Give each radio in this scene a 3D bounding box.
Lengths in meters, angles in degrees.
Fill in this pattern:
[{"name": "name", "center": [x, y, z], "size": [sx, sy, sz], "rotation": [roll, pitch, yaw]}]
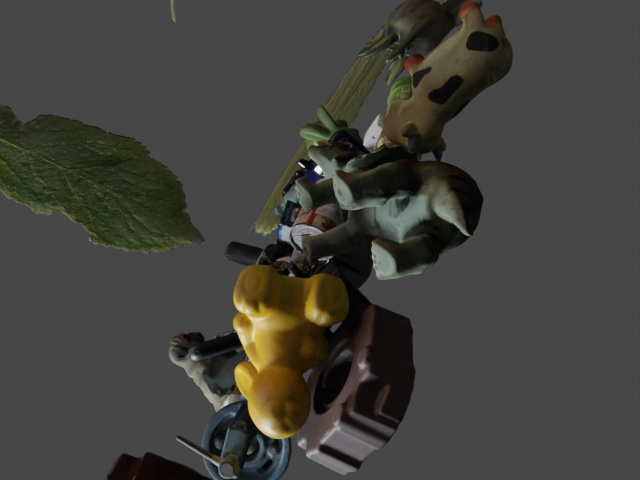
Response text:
[{"name": "radio", "center": [0.033, -0.004, 0.873], "size": [0.131, 0.073, 0.230], "rotation": [-52, 16, 41]}]

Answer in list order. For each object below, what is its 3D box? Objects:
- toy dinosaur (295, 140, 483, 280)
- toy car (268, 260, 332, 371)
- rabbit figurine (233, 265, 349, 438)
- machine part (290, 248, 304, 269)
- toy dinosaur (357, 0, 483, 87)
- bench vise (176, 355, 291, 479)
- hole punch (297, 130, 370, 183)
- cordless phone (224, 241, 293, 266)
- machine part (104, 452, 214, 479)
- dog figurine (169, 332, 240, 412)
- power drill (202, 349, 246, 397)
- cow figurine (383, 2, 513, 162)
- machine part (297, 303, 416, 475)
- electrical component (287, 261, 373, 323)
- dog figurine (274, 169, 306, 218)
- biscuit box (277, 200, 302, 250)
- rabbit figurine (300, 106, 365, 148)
[{"name": "toy dinosaur", "center": [0.093, -0.040, 0.580], "size": [0.192, 0.131, 0.405], "rotation": [-22, 19, -21]}, {"name": "toy car", "center": [-0.030, 0.106, 0.750], "size": [0.202, 0.053, 0.089], "rotation": [-132, 32, -52]}, {"name": "rabbit figurine", "center": [-0.049, 0.132, 0.594], "size": [0.162, 0.122, 0.173], "rotation": [125, 150, -53]}, {"name": "machine part", "center": [-0.002, -0.003, 1.018], "size": [0.079, 0.079, 0.243], "rotation": [-51, 16, 44]}, {"name": "toy dinosaur", "center": [0.159, -0.347, 0.879], "size": [0.198, 0.105, 0.471], "rotation": [-45, 6, 19]}, {"name": "bench vise", "center": [-0.090, 0.239, 0.713], "size": [0.240, 0.129, 0.223], "rotation": [46, -117, -84]}, {"name": "hole punch", "center": [0.044, -0.122, 0.968], "size": [0.116, 0.142, 0.092], "rotation": [-49, 19, 11]}, {"name": "cordless phone", "center": [-0.140, 0.071, 1.167], "size": [0.088, 0.184, 0.146], "rotation": [72, -145, -60]}, {"name": "machine part", "center": [-0.254, 0.430, 0.841], "size": [0.201, 0.201, 0.087], "rotation": [-56, 11, 32]}, {"name": "dog figurine", "center": [-0.222, 0.274, 1.073], "size": [0.121, 0.190, 0.172], "rotation": [-62, 14, 4]}, {"name": "power drill", "center": [-0.112, 0.191, 0.984], "size": [0.207, 0.086, 0.232], "rotation": [-25, 37, 28]}, {"name": "cow figurine", "center": [0.160, -0.189, 0.694], "size": [0.195, 0.085, 0.127], "rotation": [-37, 52, 37]}, {"name": "machine part", "center": [0.035, 0.153, 0.577], "size": [0.179, 0.056, 0.179], "rotation": [-59, 11, 19]}, {"name": "electrical component", "center": [0.015, 0.061, 0.693], "size": [0.048, 0.119, 0.075], "rotation": [-43, 10, 0]}, {"name": "dog figurine", "center": [-0.001, -0.120, 1.211], "size": [0.219, 0.108, 0.191], "rotation": [-39, 24, 53]}, {"name": "biscuit box", "center": [-0.059, -0.012, 1.190], "size": [0.202, 0.059, 0.063], "rotation": [106, -178, -67]}, {"name": "rabbit figurine", "center": [0.039, -0.237, 1.237], "size": [0.121, 0.159, 0.170], "rotation": [-54, 27, -5]}]
